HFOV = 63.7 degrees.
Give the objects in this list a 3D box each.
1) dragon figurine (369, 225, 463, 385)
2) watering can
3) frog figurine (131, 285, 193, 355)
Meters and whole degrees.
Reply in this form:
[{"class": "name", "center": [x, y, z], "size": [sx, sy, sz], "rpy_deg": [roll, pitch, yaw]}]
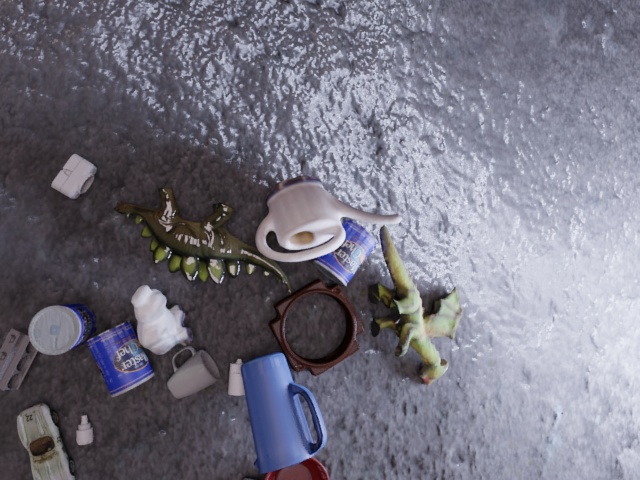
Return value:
[{"class": "dragon figurine", "center": [0.261, 0.169, 1.333], "size": [0.243, 0.121, 0.412], "rpy_deg": [3, 84, -27]}, {"class": "watering can", "center": [0.004, -0.063, 1.256], "size": [0.348, 0.101, 0.229], "rpy_deg": [-17, 55, -8]}, {"class": "frog figurine", "center": [-0.381, 0.181, 1.168], "size": [0.122, 0.157, 0.141], "rpy_deg": [-23, 52, 17]}]
